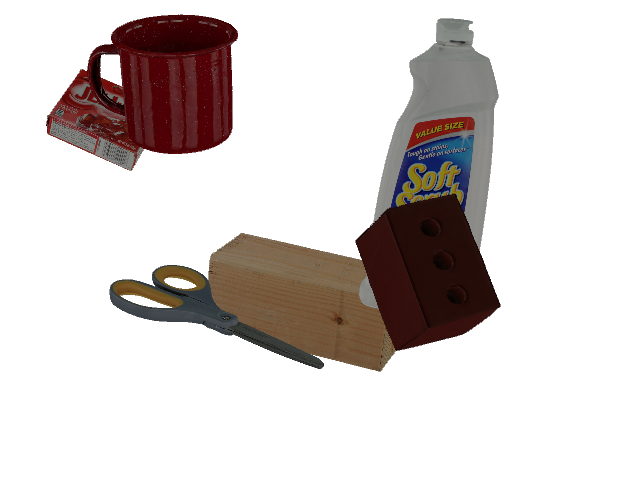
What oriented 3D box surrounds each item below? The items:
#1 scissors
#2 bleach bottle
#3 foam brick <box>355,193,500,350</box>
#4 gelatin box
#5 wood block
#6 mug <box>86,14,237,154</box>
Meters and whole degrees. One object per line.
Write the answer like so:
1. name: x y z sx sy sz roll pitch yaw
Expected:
1. scissors: -0.080 0.060 0.909 0.202 0.016 0.096 14 26 12
2. bleach bottle: 0.094 -0.063 0.915 0.103 0.251 0.068 8 18 13
3. foam brick: 0.064 0.020 0.652 0.052 0.078 0.051 -13 -16 -26
4. gelatin box: -0.202 -0.115 1.003 0.089 0.073 0.030 24 -42 -3
5. wood block: -0.014 0.066 1.182 0.206 0.091 0.090 13 22 17
6. mug: -0.119 -0.118 0.804 0.117 0.081 0.093 5 29 7
